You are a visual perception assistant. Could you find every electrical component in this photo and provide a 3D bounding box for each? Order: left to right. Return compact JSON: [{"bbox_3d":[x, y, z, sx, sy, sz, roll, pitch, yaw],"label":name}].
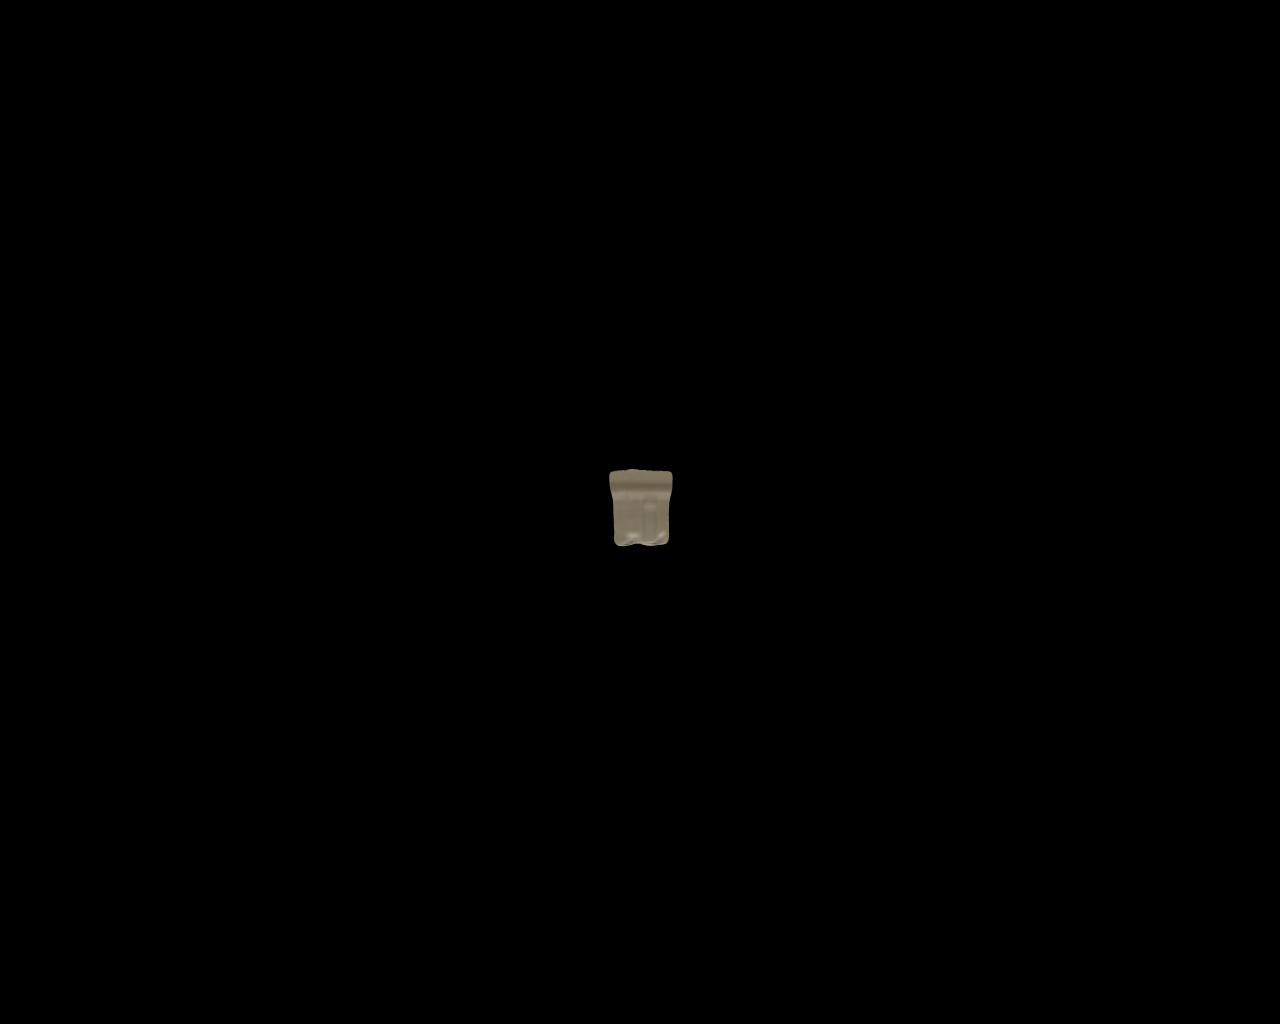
[{"bbox_3d":[0.001,-0.003,0.650,0.040,0.046,0.040,0,0,0],"label":"electrical component"}]
